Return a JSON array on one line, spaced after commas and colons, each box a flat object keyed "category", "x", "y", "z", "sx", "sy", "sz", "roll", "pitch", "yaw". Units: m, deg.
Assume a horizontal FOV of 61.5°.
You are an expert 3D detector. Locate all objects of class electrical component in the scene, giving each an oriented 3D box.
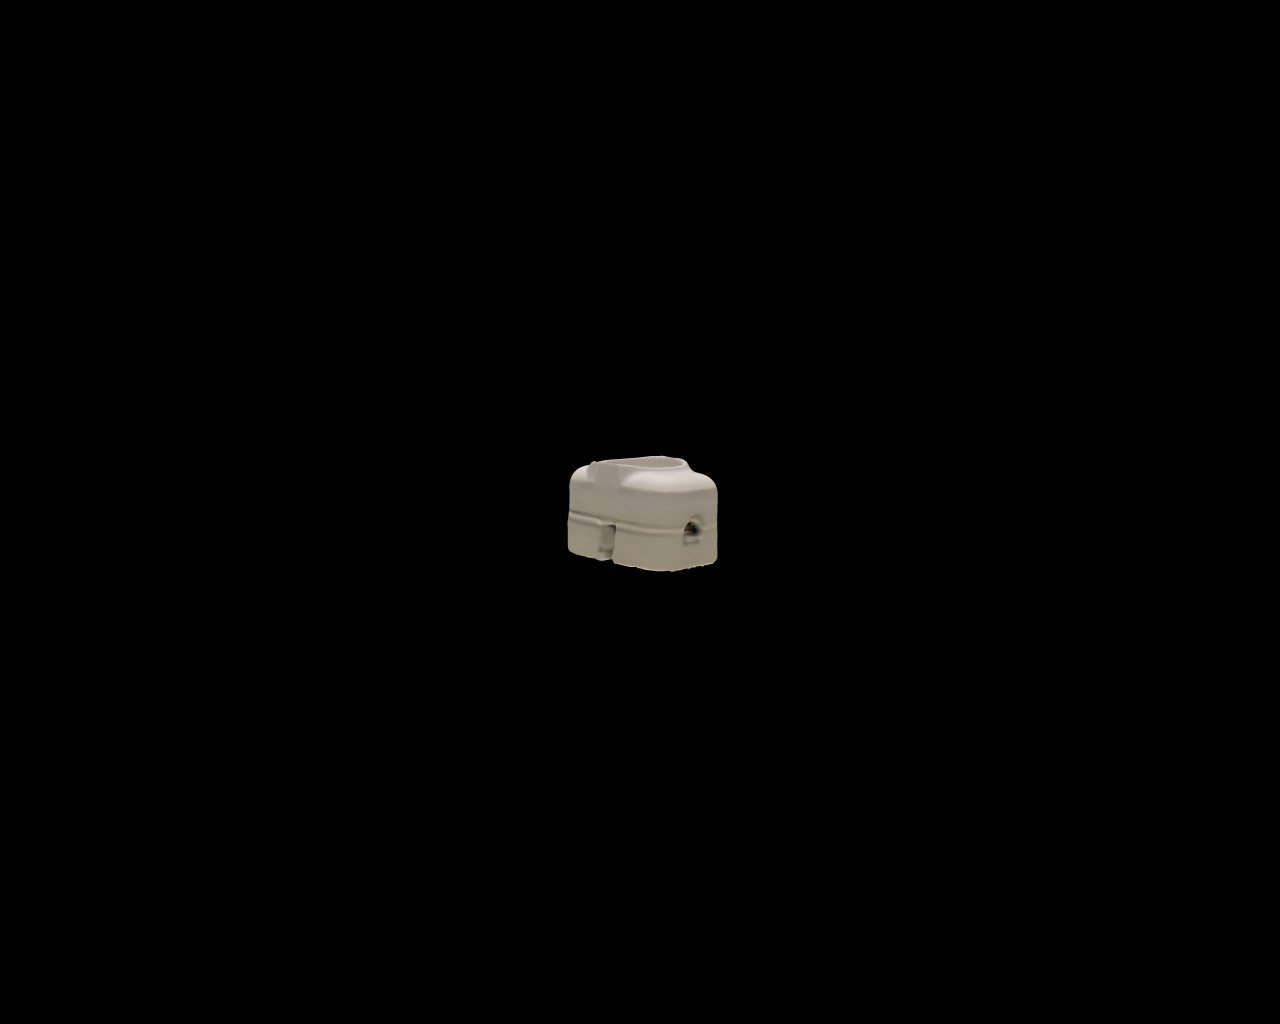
[{"category": "electrical component", "x": 0.001, "y": -0.003, "z": 0.650, "sx": 0.054, "sy": 0.059, "sz": 0.095, "roll": -7, "pitch": 12, "yaw": -39}]
